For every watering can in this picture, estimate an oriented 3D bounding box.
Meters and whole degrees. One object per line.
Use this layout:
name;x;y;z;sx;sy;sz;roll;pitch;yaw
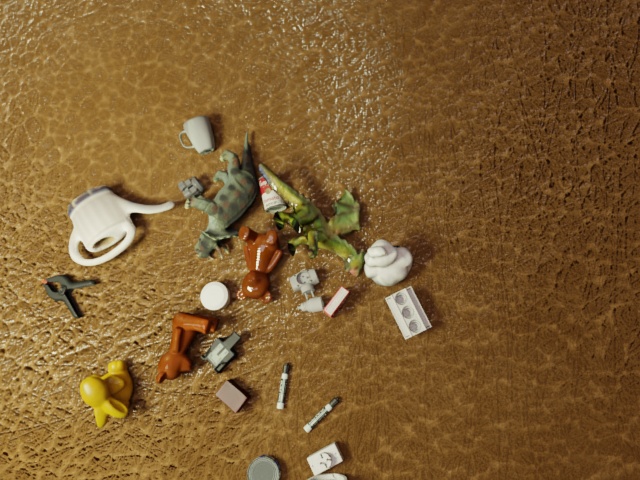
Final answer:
watering can;-0.623;-0.074;1.565;0.348;0.227;0.103;-36;-16;-2

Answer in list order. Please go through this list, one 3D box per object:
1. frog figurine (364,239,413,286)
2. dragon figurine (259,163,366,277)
frog figurine;0.187;0.060;1.410;0.137;0.124;0.158;-13;-13;3
dragon figurine;0.005;-0.075;1.495;0.245;0.413;0.120;-20;-10;-27
